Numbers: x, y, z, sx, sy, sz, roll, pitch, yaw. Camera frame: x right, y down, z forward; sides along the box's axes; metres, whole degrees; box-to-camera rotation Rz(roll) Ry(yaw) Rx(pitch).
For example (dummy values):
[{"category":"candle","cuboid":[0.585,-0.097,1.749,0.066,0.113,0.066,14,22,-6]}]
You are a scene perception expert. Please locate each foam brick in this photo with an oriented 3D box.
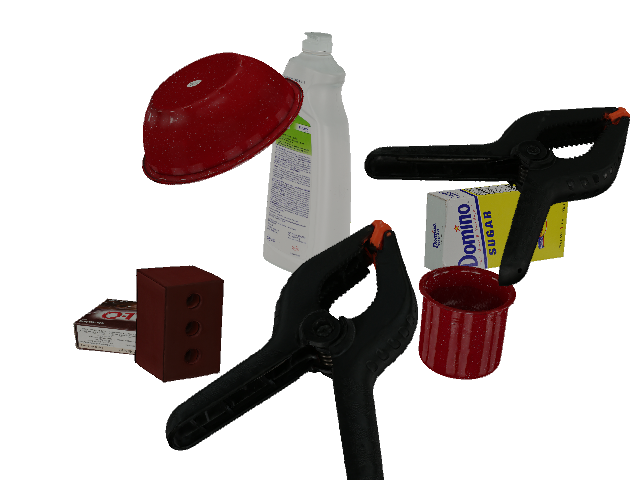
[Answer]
[{"category":"foam brick","cuboid":[-0.111,0.063,0.833,0.052,0.078,0.051,-6,15,-34]}]

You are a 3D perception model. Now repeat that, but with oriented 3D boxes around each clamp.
[{"category":"clamp","cuboid":[0.010,0.065,0.570,0.120,0.171,0.039,27,-26,21]},{"category":"clamp","cuboid":[0.161,-0.047,0.803,0.209,0.036,0.165,-20,46,-20]}]

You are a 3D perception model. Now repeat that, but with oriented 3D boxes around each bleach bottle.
[{"category":"bleach bottle","cuboid":[-0.006,-0.091,1.129,0.103,0.251,0.067,20,23,39]}]

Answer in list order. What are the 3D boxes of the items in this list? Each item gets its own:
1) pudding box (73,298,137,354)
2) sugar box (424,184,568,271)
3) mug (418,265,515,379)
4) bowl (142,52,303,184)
[{"category":"pudding box","cuboid":[-0.226,0.105,1.285,0.114,0.039,0.090,2,15,15]},{"category":"sugar box","cuboid":[0.208,-0.017,1.255,0.175,0.093,0.048,-9,19,-27]},{"category":"mug","cuboid":[0.137,0.076,1.051,0.093,0.081,0.117,-3,27,-11]},{"category":"bowl","cuboid":[-0.099,-0.120,0.951,0.162,0.055,0.162,-20,33,13]}]
